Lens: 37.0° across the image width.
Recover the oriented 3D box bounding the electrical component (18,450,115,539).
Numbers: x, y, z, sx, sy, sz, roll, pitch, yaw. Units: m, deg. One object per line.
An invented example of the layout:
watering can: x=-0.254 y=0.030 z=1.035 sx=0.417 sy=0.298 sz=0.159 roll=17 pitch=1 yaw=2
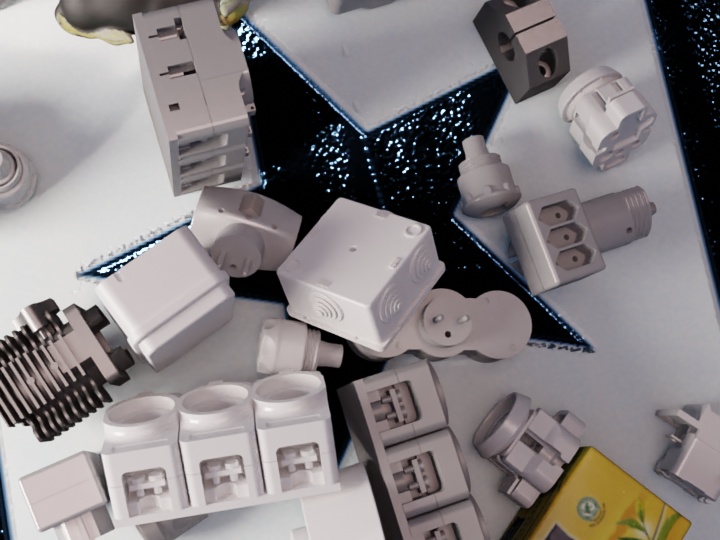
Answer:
electrical component: x=-0.191 y=0.167 z=0.733 sx=0.047 sy=0.083 sz=0.075 roll=-23 pitch=84 yaw=-12

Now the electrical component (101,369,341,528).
electrical component: x=-0.095 y=0.116 z=0.739 sx=0.150 sy=0.089 sz=0.061 roll=-9 pitch=106 yaw=-5

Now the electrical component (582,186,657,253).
electrical component: x=0.198 y=-0.038 z=0.854 sx=0.081 sy=0.043 sz=0.043 roll=-18 pitch=83 yaw=-12

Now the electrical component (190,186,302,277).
electrical component: x=-0.088 y=-0.021 z=0.791 sx=0.077 sy=0.043 sz=0.079 roll=17 pitch=34 yaw=-6

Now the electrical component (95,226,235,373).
electrical component: x=-0.133 y=0.024 z=0.753 sx=0.078 sy=0.113 sz=0.057 roll=-36 pitch=85 yaw=-13

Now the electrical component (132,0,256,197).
electrical component: x=-0.115 y=-0.118 z=0.762 sx=0.062 sy=0.150 sz=0.089 roll=-16 pitch=83 yaw=-11

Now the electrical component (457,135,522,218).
electrical component: x=0.097 y=-0.074 z=0.844 sx=0.048 sy=0.048 sz=0.062 roll=-12 pitch=76 yaw=-11

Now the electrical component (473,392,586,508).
electrical component: x=0.123 y=0.129 z=0.805 sx=0.057 sy=0.058 sz=0.078 roll=39 pitch=77 yaw=-4

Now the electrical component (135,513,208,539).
electrical component: x=-0.136 y=0.173 z=0.764 sx=0.046 sy=0.040 sz=0.040 roll=-30 pitch=86 yaw=-19

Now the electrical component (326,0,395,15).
electrical component: x=0.013 y=-0.243 z=0.853 sx=0.089 sy=0.055 sz=0.050 roll=-20 pitch=84 yaw=-12

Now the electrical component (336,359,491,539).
electrical component: x=0.040 y=0.145 z=0.771 sx=0.062 sy=0.089 sz=0.150 roll=-16 pitch=83 yaw=-12

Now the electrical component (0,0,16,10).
electrical component: x=-0.285 y=-0.240 z=0.796 sx=0.050 sy=0.055 sz=0.089 roll=-30 pitch=102 yaw=2

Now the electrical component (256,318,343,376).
electrical component: x=-0.044 y=0.060 z=0.797 sx=0.062 sy=0.043 sz=0.043 roll=9 pitch=79 yaw=-9

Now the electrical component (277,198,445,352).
electrical component: x=0.000 y=0.000 z=0.776 sx=0.100 sy=0.048 sz=0.099 roll=20 pitch=56 yaw=31

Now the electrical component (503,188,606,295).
electrical component: x=0.139 y=-0.016 z=0.824 sx=0.047 sy=0.077 sz=0.065 roll=-17 pitch=83 yaw=-25

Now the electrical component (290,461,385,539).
electrical component: x=-0.015 y=0.193 z=0.748 sx=0.060 sy=0.108 sz=0.108 roll=-13 pitch=82 yaw=-5

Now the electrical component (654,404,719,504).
electrical component: x=0.265 y=0.142 z=0.833 sx=0.081 sy=0.042 sz=0.063 roll=33 pitch=78 yaw=-2

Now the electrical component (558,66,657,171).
electrical component: x=0.195 y=-0.124 z=0.856 sx=0.058 sy=0.078 sz=0.057 roll=-25 pitch=66 yaw=-13

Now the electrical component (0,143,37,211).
electrical component: x=-0.261 y=-0.072 z=0.775 sx=0.048 sy=0.062 sz=0.048 roll=2 pitch=80 yaw=-9

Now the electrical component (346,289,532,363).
electrical component: x=0.061 y=0.040 z=0.802 sx=0.138 sy=0.073 sz=0.052 roll=1 pitch=80 yaw=-9
